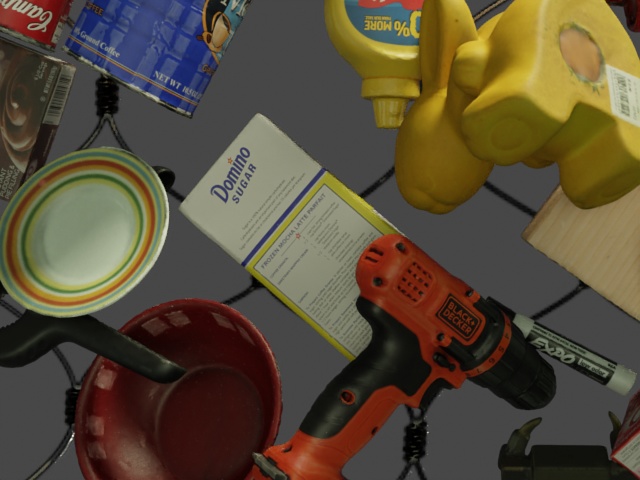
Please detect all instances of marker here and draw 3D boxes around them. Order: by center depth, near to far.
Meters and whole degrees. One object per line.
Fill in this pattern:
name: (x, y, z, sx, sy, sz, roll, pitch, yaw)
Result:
marker: (0.163, 0.073, 0.751, 0.121, 0.020, 0.020, 28, 95, 7)

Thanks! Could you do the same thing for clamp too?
clamp: (-0.189, 0.049, 0.773, 0.210, 0.036, 0.164, -20, 62, 12)

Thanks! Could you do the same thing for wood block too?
wood block: (0.229, -0.059, 0.700, 0.091, 0.090, 0.206, 35, 97, 6)

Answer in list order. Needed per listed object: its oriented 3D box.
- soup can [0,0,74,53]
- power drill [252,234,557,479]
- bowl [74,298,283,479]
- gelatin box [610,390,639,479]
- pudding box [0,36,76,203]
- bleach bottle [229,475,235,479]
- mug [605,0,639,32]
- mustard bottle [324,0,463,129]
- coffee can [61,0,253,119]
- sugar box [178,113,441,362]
soup can: (-0.207, -0.196, 0.774, 0.068, 0.068, 0.102, 23, 94, 7)
power drill: (0.058, 0.114, 0.703, 0.184, 0.057, 0.187, 39, 80, -26)
bowl: (-0.091, 0.125, 0.754, 0.162, 0.055, 0.162, -9, 67, 20)
gelatin box: (0.233, 0.105, 0.698, 0.030, 0.073, 0.089, 37, 126, 6)
pudding box: (-0.243, -0.094, 0.796, 0.090, 0.039, 0.113, 22, 94, 7)
bleach bottle: (0.046, 0.228, 0.750, 0.251, 0.068, 0.102, 28, 96, 9)
mug: (0.208, -0.197, 0.707, 0.093, 0.081, 0.117, -4, 91, 8)
mustard bottle: (0.052, -0.173, 0.740, 0.096, 0.058, 0.191, 2, 93, -12)
coffee can: (-0.102, -0.170, 0.742, 0.103, 0.102, 0.140, 29, 95, 6)
sugar box: (-0.005, 0.001, 0.761, 0.176, 0.048, 0.093, 42, 96, 9)
